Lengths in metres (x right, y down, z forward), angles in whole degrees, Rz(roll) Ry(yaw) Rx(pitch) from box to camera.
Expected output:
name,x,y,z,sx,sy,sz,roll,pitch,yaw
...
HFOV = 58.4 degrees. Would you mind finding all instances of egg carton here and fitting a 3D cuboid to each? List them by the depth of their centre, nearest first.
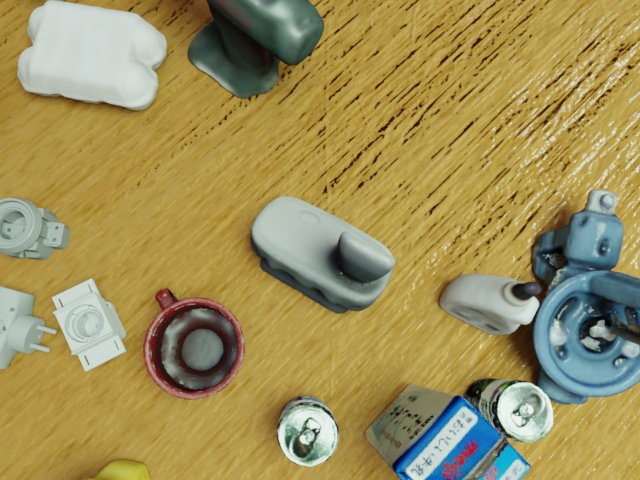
name,x,y,z,sx,sy,sz,roll,pitch,yaw
egg carton,-0.248,-0.200,0.629,0.150,0.069,0.107,8,78,-1

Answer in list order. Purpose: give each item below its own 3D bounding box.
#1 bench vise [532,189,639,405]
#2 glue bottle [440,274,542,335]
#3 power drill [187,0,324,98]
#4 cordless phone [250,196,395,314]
name,x,y,z,sx,sy,sz,roll,pitch,yaw
bench vise,0.256,0.049,0.528,0.121,0.219,0.207,-8,79,-4
glue bottle,0.170,0.058,0.545,0.078,0.173,0.037,29,78,3
power drill,-0.100,-0.238,0.574,0.229,0.208,0.076,36,79,5
cordless phone,0.005,0.002,0.542,0.147,0.185,0.094,26,78,3
